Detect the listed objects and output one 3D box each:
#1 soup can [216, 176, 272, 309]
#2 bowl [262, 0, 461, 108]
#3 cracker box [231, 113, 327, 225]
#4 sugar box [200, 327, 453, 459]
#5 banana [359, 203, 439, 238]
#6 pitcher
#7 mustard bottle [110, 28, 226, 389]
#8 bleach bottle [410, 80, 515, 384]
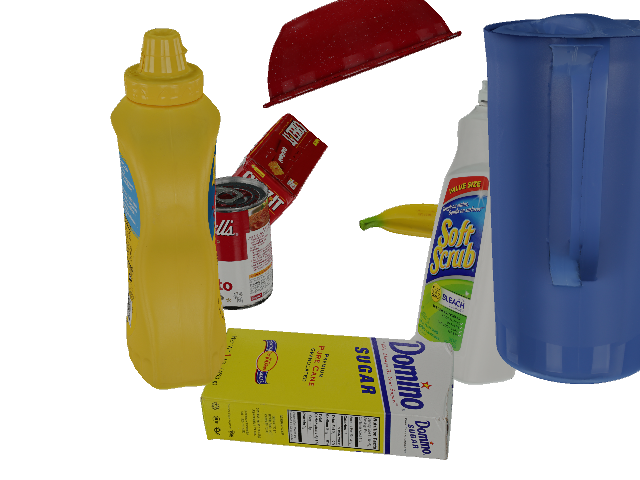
[{"bbox_3d":[-0.078,0.002,0.957,0.068,0.102,0.068,-1,28,0],"label":"soup can"},{"bbox_3d":[0.022,-0.154,0.815,0.162,0.055,0.162,-20,7,2],"label":"bowl"},{"bbox_3d":[-0.098,-0.031,1.219,0.072,0.214,0.164,40,27,-7],"label":"cracker box"},{"bbox_3d":[0.009,0.110,0.785,0.176,0.048,0.093,1,30,9],"label":"sugar box"},{"bbox_3d":[0.144,-0.008,1.154,0.198,0.037,0.069,11,39,27],"label":"banana"},{"bbox_3d":[0.173,-0.028,0.720,0.149,0.243,0.145,-10,18,-27],"label":"pitcher"},{"bbox_3d":[-0.083,-0.021,0.587,0.058,0.192,0.096,-4,27,-9],"label":"mustard bottle"},{"bbox_3d":[0.134,-0.010,0.912,0.068,0.251,0.103,-3,15,-29],"label":"bleach bottle"}]
